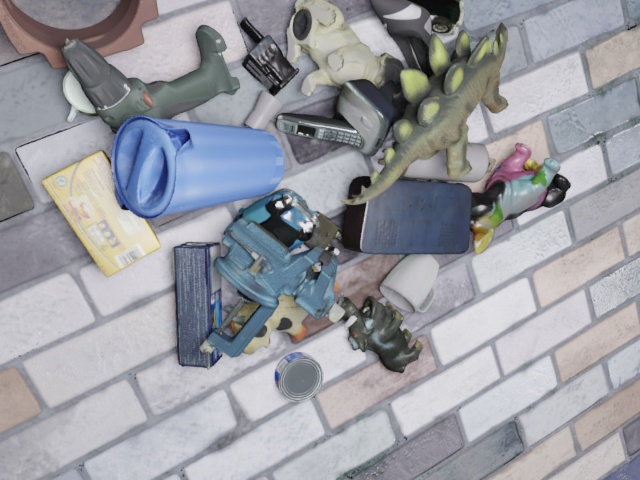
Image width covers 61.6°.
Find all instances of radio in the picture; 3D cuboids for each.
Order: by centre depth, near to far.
[{"bbox_3d":[0.158,-0.042,0.950,0.229,0.073,0.131,0,98,-27],"label":"radio"}]

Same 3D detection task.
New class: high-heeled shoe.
[{"bbox_3d":[0.162,-0.308,0.937,0.248,0.086,0.145,19,84,-32],"label":"high-heeled shoe"}]

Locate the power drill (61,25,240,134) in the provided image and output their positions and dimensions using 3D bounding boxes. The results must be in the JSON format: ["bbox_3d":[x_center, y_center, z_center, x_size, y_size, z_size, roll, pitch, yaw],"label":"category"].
[{"bbox_3d":[-0.226,-0.227,0.779,0.207,0.086,0.231,-45,141,-22],"label":"power drill"}]

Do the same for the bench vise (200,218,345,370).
[{"bbox_3d":[-0.086,0.093,0.822,0.223,0.129,0.240,38,95,-10],"label":"bench vise"}]

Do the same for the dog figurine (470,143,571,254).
[{"bbox_3d":[0.362,-0.068,1.042,0.219,0.109,0.191,-49,140,10],"label":"dog figurine"}]

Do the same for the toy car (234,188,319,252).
[{"bbox_3d":[-0.073,-0.035,0.885,0.109,0.103,0.162,40,128,-21],"label":"toy car"}]

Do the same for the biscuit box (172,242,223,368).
[{"bbox_3d":[-0.198,0.105,0.878,0.063,0.059,0.202,2,99,10],"label":"biscuit box"}]

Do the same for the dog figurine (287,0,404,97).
[{"bbox_3d":[0.051,-0.321,0.909,0.190,0.121,0.172,-11,89,-42],"label":"dog figurine"}]

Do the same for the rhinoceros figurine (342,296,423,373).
[{"bbox_3d":[0.107,0.171,1.010,0.112,0.073,0.190,-42,112,2],"label":"rhinoceros figurine"}]

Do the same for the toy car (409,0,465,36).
[{"bbox_3d":[0.169,-0.427,0.944,0.201,0.056,0.073,17,86,-23],"label":"toy car"}]

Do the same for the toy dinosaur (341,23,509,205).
[{"bbox_3d":[0.185,-0.197,0.840,0.471,0.105,0.198,-55,143,-19],"label":"toy dinosaur"}]

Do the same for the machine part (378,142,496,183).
[{"bbox_3d":[0.222,-0.148,0.994,0.243,0.079,0.079,1,98,-19],"label":"machine part"}]

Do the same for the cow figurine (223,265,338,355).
[{"bbox_3d":[-0.076,0.114,0.923,0.127,0.086,0.195,40,86,-27],"label":"cow figurine"}]

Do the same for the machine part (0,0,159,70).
[{"bbox_3d":[-0.333,-0.346,0.711,0.201,0.087,0.201,-23,140,-15],"label":"machine part"}]

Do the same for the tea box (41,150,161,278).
[{"bbox_3d":[-0.327,-0.041,0.814,0.098,0.068,0.169,-30,106,-14],"label":"tea box"}]

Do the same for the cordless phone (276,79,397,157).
[{"bbox_3d":[0.022,-0.204,0.871,0.184,0.146,0.088,6,75,-4],"label":"cordless phone"}]

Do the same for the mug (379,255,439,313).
[{"bbox_3d":[0.183,0.080,1.016,0.109,0.081,0.107,43,74,-18],"label":"mug"}]

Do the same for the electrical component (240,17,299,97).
[{"bbox_3d":[-0.093,-0.292,0.856,0.119,0.075,0.048,45,80,-17],"label":"electrical component"}]

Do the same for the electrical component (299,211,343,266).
[{"bbox_3d":[-0.002,-0.004,0.951,0.078,0.045,0.102,-47,111,-6],"label":"electrical component"}]
